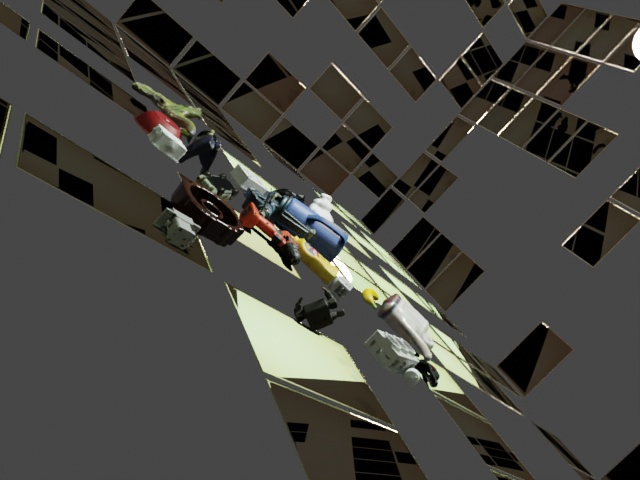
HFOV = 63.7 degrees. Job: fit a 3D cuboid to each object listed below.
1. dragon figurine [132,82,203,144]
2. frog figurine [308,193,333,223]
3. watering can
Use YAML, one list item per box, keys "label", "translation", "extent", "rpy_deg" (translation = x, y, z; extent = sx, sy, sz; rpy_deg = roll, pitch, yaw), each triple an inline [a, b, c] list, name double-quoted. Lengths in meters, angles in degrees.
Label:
- label: "dragon figurine"
  translation: [-0.510, -0.432, 1.692]
  extent: [0.122, 0.241, 0.414]
  rpy_deg: [-59, 19, 5]
- label: "frog figurine"
  translation: [0.007, -0.110, 2.190]
  extent: [0.159, 0.136, 0.125]
  rpy_deg: [-47, 27, 8]
- label: "watering can"
  translation: [0.294, 0.287, 1.719]
  extent: [0.225, 0.348, 0.103]
  rpy_deg: [42, 98, 6]
